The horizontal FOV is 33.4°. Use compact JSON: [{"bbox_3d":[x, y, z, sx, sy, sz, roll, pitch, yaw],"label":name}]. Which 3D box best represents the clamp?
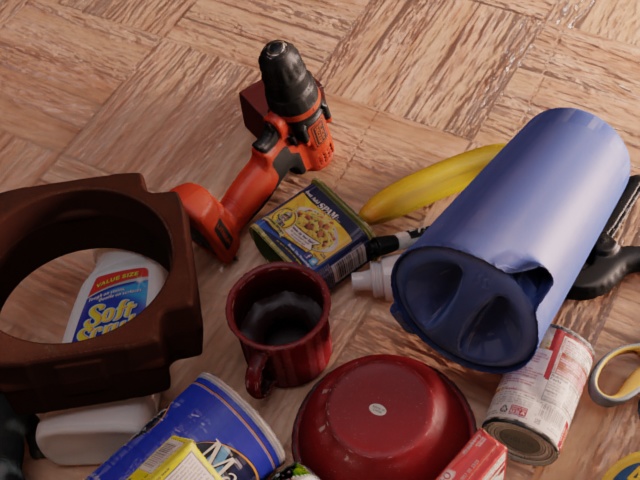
[{"bbox_3d":[0.273,0.015,0.993,0.171,0.039,0.120,-32,50,-12],"label":"clamp"}]

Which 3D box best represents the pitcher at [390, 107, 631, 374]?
[{"bbox_3d":[0.168,-0.008,0.930,0.149,0.145,0.242,22,48,25],"label":"pitcher"}]

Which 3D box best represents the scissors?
[{"bbox_3d":[0.321,0.100,0.936,0.201,0.016,0.096,-29,65,-23],"label":"scissors"}]

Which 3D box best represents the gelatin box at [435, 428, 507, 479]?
[{"bbox_3d":[0.113,0.199,0.842,0.030,0.089,0.073,34,64,28],"label":"gelatin box"}]

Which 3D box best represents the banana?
[{"bbox_3d":[0.124,-0.060,1.055,0.197,0.070,0.037,-21,93,-5],"label":"banana"}]

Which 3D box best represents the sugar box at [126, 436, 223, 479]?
[{"bbox_3d":[-0.082,0.242,0.798,0.093,0.176,0.048,-42,17,-23],"label":"sugar box"}]

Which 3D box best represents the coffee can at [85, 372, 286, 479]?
[{"bbox_3d":[-0.112,0.192,0.869,0.103,0.103,0.140,36,65,29],"label":"coffee can"}]

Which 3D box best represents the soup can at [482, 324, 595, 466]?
[{"bbox_3d":[0.184,0.130,0.899,0.069,0.068,0.102,18,58,19],"label":"soup can"}]

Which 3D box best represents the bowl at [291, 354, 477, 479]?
[{"bbox_3d":[0.053,0.155,0.906,0.162,0.055,0.162,-4,53,5],"label":"bowl"}]

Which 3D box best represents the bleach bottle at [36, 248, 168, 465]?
[{"bbox_3d":[-0.194,0.081,0.990,0.102,0.068,0.251,-4,51,3],"label":"bleach bottle"}]

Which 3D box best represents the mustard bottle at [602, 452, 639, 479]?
[{"bbox_3d":[0.258,0.223,0.826,0.096,0.058,0.191,17,57,20],"label":"mustard bottle"}]

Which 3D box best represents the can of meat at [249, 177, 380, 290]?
[{"bbox_3d":[-0.007,0.001,1.028,0.083,0.057,0.102,-35,57,-16],"label":"can of meat"}]

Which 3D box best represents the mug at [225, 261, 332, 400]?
[{"bbox_3d":[-0.036,0.089,0.949,0.093,0.081,0.117,12,56,16],"label":"mug"}]

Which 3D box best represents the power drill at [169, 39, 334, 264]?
[{"bbox_3d":[-0.064,-0.081,1.030,0.057,0.184,0.187,34,73,29],"label":"power drill"}]

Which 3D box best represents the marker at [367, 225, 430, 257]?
[{"bbox_3d":[0.097,-0.003,1.014,0.120,0.020,0.020,-12,49,-29],"label":"marker"}]

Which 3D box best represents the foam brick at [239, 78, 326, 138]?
[{"bbox_3d":[-0.039,-0.144,1.143,0.078,0.053,0.051,-31,55,-15],"label":"foam brick"}]
